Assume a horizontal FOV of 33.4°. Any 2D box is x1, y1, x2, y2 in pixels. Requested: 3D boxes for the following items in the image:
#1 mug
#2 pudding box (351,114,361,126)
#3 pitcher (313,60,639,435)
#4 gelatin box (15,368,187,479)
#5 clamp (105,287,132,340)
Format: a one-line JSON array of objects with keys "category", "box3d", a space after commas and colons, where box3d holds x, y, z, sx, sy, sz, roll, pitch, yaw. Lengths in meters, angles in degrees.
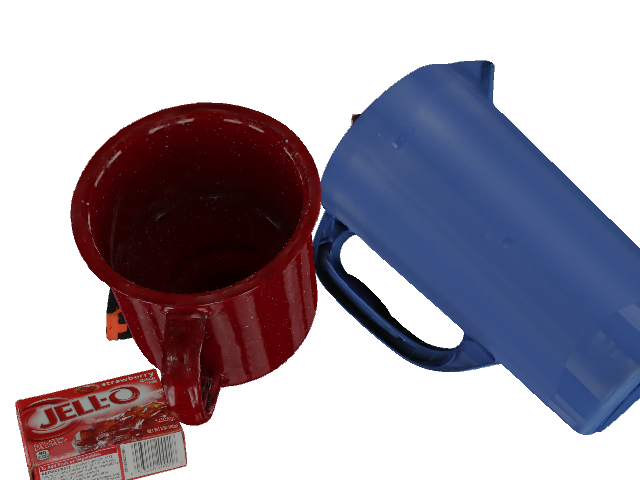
[{"category": "mug", "box3d": [-0.044, 0.016, 0.419, 0.093, 0.117, 0.081, -1, -34, 4]}, {"category": "pudding box", "box3d": [0.085, -0.073, 0.955, 0.113, 0.090, 0.039, -1, -39, 0]}, {"category": "pitcher", "box3d": [0.116, 0.014, 0.699, 0.144, 0.243, 0.149, -30, -24, -32]}, {"category": "gelatin box", "box3d": [-0.131, 0.113, 0.633, 0.089, 0.030, 0.073, -11, 26, -18]}, {"category": "clamp", "box3d": [-0.137, 0.029, 1.010, 0.165, 0.036, 0.209, 26, 37, 28]}]
